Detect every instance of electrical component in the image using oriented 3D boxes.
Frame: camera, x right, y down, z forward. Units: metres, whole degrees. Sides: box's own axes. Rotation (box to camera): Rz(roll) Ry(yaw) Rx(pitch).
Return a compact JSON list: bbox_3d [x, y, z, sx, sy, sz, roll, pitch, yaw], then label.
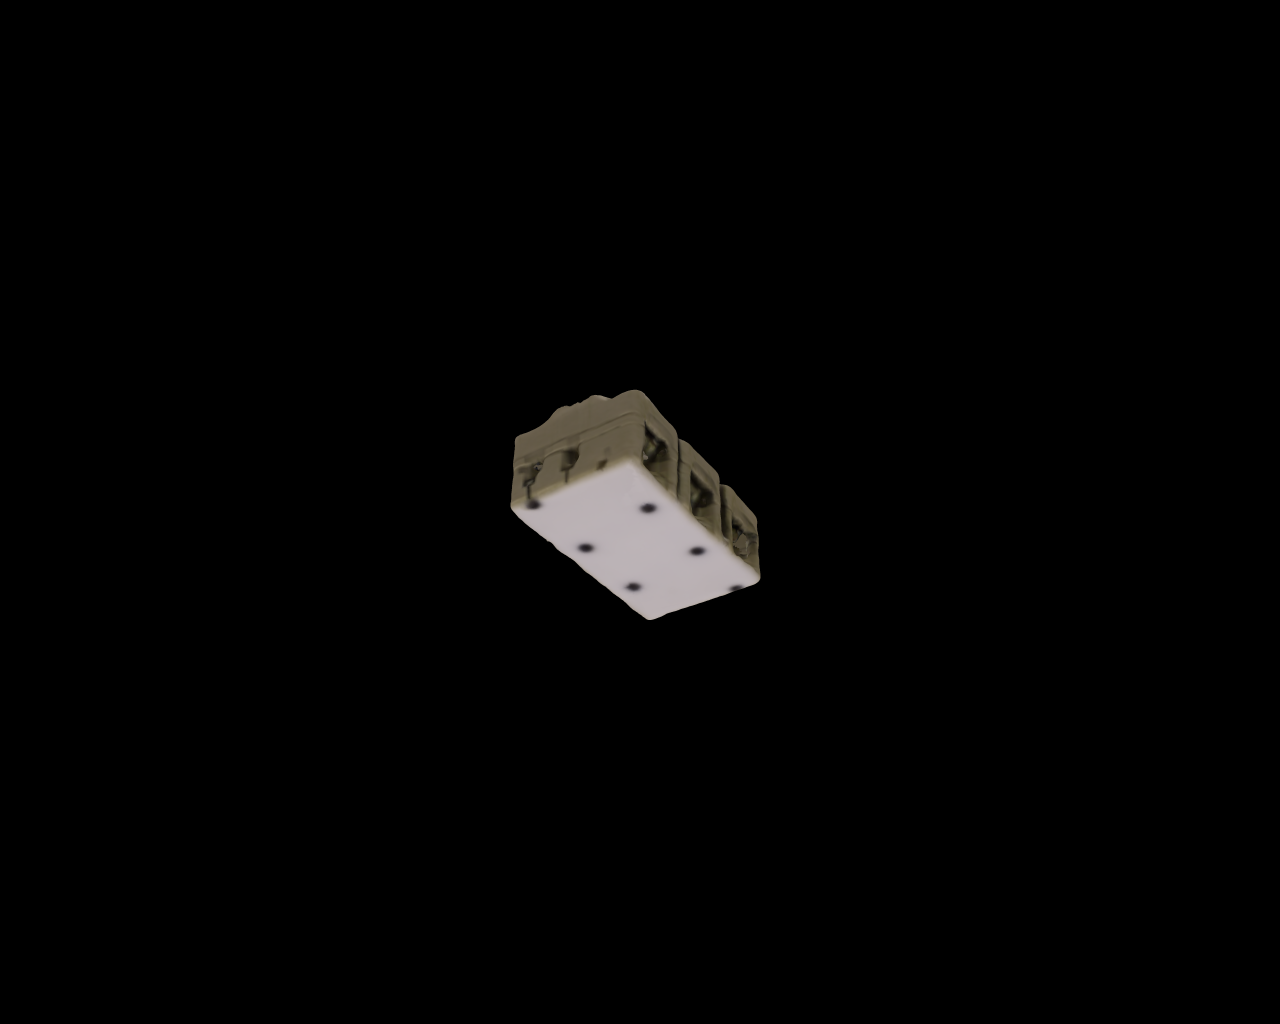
[{"bbox_3d":[0.001,-0.003,0.650,0.089,0.062,0.150,-20,-40,25],"label":"electrical component"}]
